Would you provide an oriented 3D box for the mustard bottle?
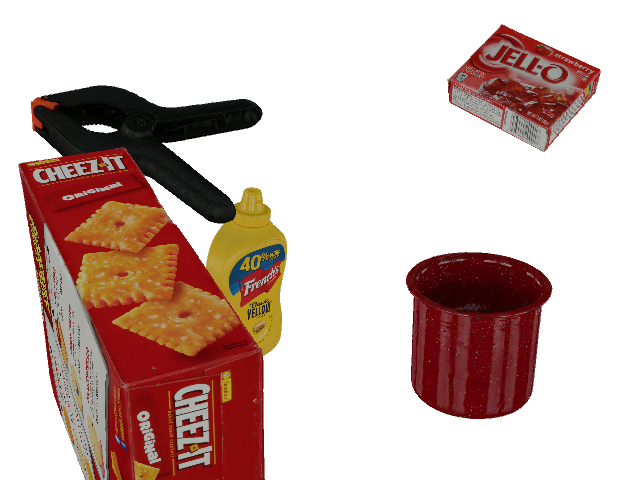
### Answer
[{"bbox_3d":[-0.079,0.035,1.134,0.096,0.192,0.058,-18,34,-40],"label":"mustard bottle"}]

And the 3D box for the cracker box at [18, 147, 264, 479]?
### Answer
[{"bbox_3d":[-0.097,0.069,0.566,0.072,0.164,0.214,-12,34,-21],"label":"cracker box"}]

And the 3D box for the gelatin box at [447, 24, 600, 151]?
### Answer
[{"bbox_3d":[0.152,-0.117,0.802,0.089,0.073,0.030,32,-27,24],"label":"gelatin box"}]

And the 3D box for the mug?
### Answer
[{"bbox_3d":[0.102,0.058,0.712,0.093,0.081,0.117,2,24,4],"label":"mug"}]

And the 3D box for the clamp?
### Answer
[{"bbox_3d":[-0.126,-0.082,0.800,0.171,0.039,0.120,21,44,2],"label":"clamp"}]
